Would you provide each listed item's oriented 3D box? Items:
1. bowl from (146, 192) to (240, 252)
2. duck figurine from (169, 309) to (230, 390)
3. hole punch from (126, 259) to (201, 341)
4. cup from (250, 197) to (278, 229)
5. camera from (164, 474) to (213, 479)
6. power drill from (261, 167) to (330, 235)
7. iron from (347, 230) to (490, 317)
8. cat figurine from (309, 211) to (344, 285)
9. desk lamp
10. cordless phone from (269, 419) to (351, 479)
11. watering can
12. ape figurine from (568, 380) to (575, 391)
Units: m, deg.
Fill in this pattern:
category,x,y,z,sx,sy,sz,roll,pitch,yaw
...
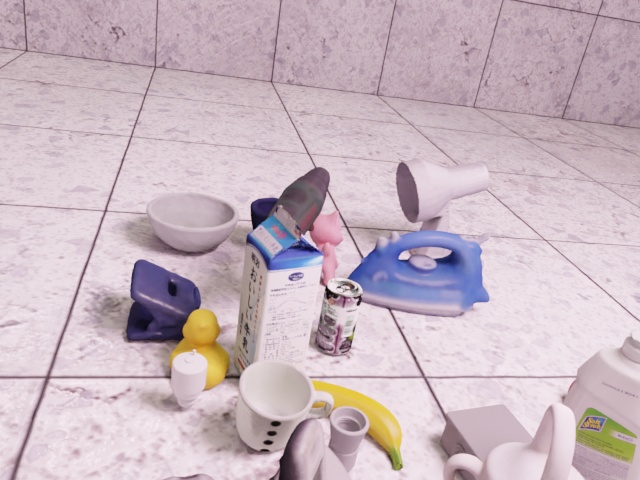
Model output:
category,x,y,z,sx,sy,sz,roll,pitch,yaw
bowl,-0.234,-0.024,1.054,0.167,0.075,0.167,8,25,-4
duck figurine,-0.154,0.134,0.744,0.078,0.086,0.104,2,27,-17
hole punch,-0.221,0.083,0.819,0.101,0.091,0.108,3,26,-15
cup,-0.079,-0.023,1.087,0.118,0.095,0.091,-3,28,-26
camera,-0.139,0.266,0.459,0.137,0.101,0.142,-2,28,-23
power drill,-0.045,0.008,0.904,0.075,0.208,0.230,15,26,11
iron,0.170,0.041,0.993,0.258,0.141,0.118,5,26,-11
cat figurine,0.010,0.004,1.038,0.067,0.118,0.128,9,25,-2
desk lamp,0.241,-0.056,1.137,0.204,0.213,0.117,1,27,-18
cordless phone,-0.005,0.218,0.510,0.094,0.185,0.148,14,26,9
watering can,0.207,0.240,0.534,0.173,0.194,0.101,8,25,-3
ape figurine,0.391,0.205,0.793,0.078,0.092,0.076,-3,28,-26
